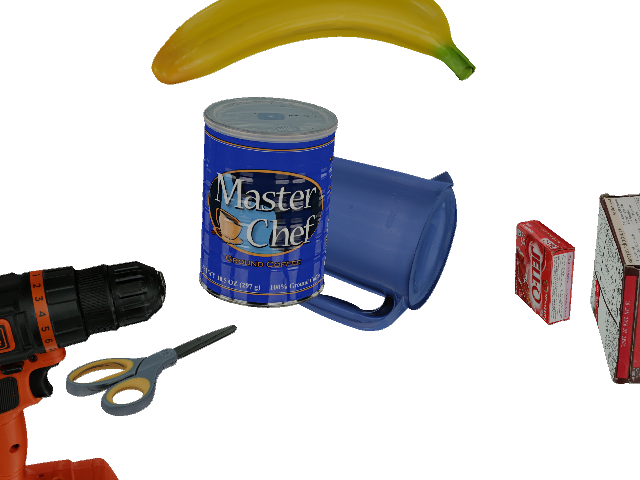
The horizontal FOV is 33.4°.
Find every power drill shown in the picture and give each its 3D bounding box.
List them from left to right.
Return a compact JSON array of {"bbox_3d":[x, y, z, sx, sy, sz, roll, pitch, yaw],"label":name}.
[{"bbox_3d":[-0.184,0.107,0.710,0.184,0.188,0.057,-10,25,-8],"label":"power drill"}]

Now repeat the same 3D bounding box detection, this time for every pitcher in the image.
[{"bbox_3d":[0.008,-0.017,1.099,0.243,0.145,0.149,18,24,20],"label":"pitcher"}]

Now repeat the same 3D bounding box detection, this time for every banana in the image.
[{"bbox_3d":[-0.004,-0.129,0.640,0.197,0.069,0.037,-4,-33,-13],"label":"banana"}]

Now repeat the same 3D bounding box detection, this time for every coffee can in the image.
[{"bbox_3d":[-0.043,-0.032,0.840,0.103,0.140,0.103,4,22,-2],"label":"coffee can"}]

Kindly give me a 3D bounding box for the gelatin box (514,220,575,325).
[{"bbox_3d":[0.235,0.033,1.128,0.030,0.089,0.073,-12,29,-16],"label":"gelatin box"}]

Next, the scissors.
[{"bbox_3d":[-0.154,0.130,1.077,0.201,0.016,0.096,-12,31,-29],"label":"scissors"}]

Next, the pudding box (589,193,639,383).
[{"bbox_3d":[0.211,0.030,0.721,0.039,0.090,0.113,0,27,4],"label":"pudding box"}]
